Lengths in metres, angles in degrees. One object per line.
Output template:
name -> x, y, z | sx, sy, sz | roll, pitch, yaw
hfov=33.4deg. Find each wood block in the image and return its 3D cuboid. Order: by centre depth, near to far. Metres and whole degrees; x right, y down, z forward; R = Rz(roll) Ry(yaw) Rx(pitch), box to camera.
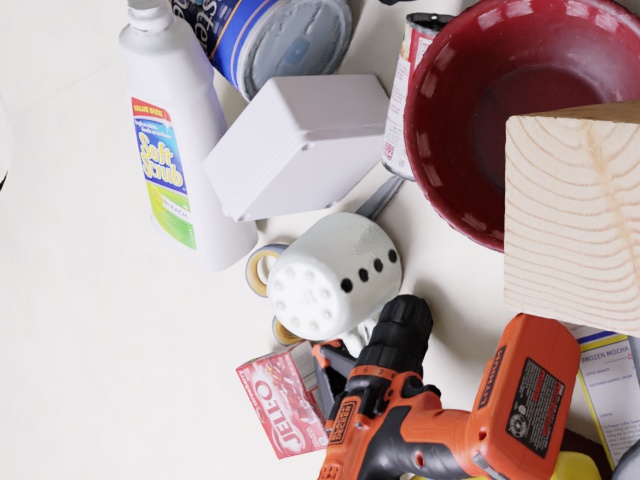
wood block -> 0.187, -0.022, 0.522 | 0.090, 0.205, 0.091 | 11, 107, 43

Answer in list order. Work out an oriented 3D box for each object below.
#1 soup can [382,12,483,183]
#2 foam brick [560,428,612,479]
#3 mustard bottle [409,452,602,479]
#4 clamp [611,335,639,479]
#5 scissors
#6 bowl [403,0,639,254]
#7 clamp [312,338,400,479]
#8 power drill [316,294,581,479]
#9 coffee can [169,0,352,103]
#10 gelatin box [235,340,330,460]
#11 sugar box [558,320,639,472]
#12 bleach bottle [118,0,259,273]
soup can -> 0.082, -0.094, 0.712 | 0.069, 0.068, 0.102 | 28, 119, 38
foam brick -> 0.161, 0.162, 0.704 | 0.078, 0.052, 0.051 | 23, 115, 42
mustard bottle -> 0.097, 0.193, 0.693 | 0.192, 0.058, 0.096 | -21, 67, 48
clamp -> 0.217, 0.126, 0.578 | 0.165, 0.036, 0.210 | 24, 116, 45
scissors -> -0.006, 0.001, 0.859 | 0.096, 0.016, 0.202 | 42, 127, 24
bowl -> 0.133, -0.068, 0.645 | 0.162, 0.055, 0.162 | -1, 86, 12
clamp -> 0.045, 0.157, 0.832 | 0.172, 0.039, 0.120 | 51, 125, 31
power drill -> 0.080, 0.101, 0.699 | 0.188, 0.057, 0.184 | -25, 38, 52
coffee can -> -0.059, -0.179, 0.809 | 0.140, 0.102, 0.103 | 45, 128, 29
gelatin box -> -0.023, 0.136, 0.893 | 0.073, 0.030, 0.089 | -24, 91, 45
sugar box -> 0.203, 0.073, 0.646 | 0.094, 0.048, 0.176 | -24, 78, 46
bleach bottle -> -0.112, -0.088, 0.833 | 0.103, 0.068, 0.251 | 37, 152, 34
